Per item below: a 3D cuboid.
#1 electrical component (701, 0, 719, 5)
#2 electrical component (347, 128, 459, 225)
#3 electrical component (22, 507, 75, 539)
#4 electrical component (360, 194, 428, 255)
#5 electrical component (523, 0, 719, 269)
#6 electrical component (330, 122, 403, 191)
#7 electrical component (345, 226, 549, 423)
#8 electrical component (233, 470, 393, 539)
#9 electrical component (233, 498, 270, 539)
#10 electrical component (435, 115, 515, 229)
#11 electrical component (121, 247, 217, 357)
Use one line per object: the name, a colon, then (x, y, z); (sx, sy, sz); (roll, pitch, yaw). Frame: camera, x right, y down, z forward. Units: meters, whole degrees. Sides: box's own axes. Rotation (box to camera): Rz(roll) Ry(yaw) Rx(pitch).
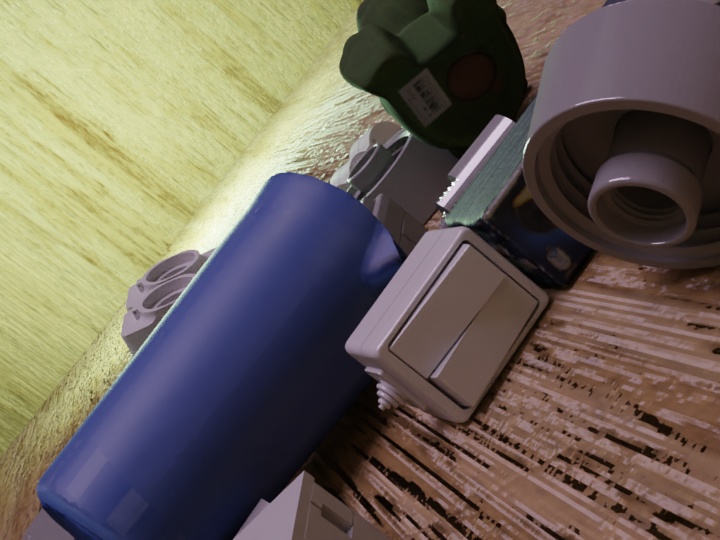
electrical component: (0.187, -0.131, 0.514); (0.048, 0.055, 0.066); (-46, 14, 20)
electrical component: (0.025, -0.070, 0.881); (0.108, 0.060, 0.108); (-47, 14, 15)
electrical component: (-0.180, 0.176, 0.807); (0.186, 0.060, 0.105); (-58, -13, -29)
electrical component: (0.000, 0.000, 0.774); (0.096, 0.061, 0.061); (-45, 15, 25)
electrical component: (0.116, -0.044, 0.417); (0.108, 0.108, 0.060); (-31, 30, 55)
electrical component: (0.012, -0.084, 0.979); (0.074, 0.052, 0.138); (-34, 21, 52)
electrical component: (0.041, 0.032, 0.547); (0.096, 0.062, 0.061); (-54, 13, -11)
electrical component: (-0.052, 0.176, 0.472); (0.150, 0.062, 0.089); (-46, 14, 21)
electrical component: (-0.057, 0.165, 0.559); (0.081, 0.043, 0.043); (-55, 14, -15)
electrical component: (0.080, -0.055, 0.697); (0.081, 0.043, 0.043); (-51, 13, -1)
electrical component: (-0.099, 0.013, 0.882); (0.186, 0.060, 0.105); (-24, 23, 2)
